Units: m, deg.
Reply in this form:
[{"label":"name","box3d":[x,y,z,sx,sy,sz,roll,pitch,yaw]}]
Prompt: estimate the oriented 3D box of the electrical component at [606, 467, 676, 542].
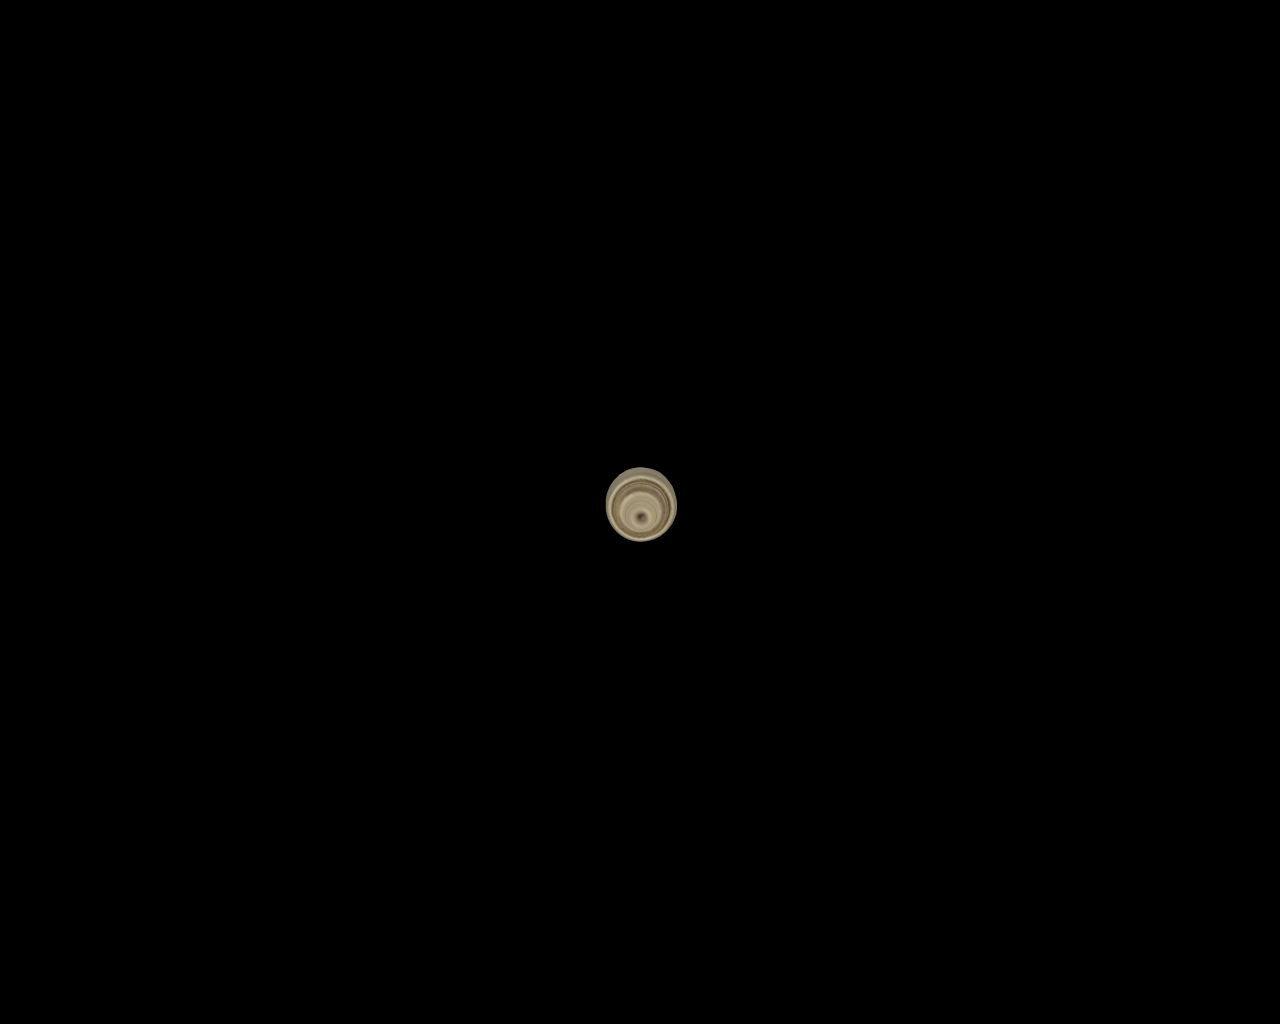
[{"label":"electrical component","box3d":[0.001,-0.003,0.650,0.043,0.043,0.062,0,12,0]}]
